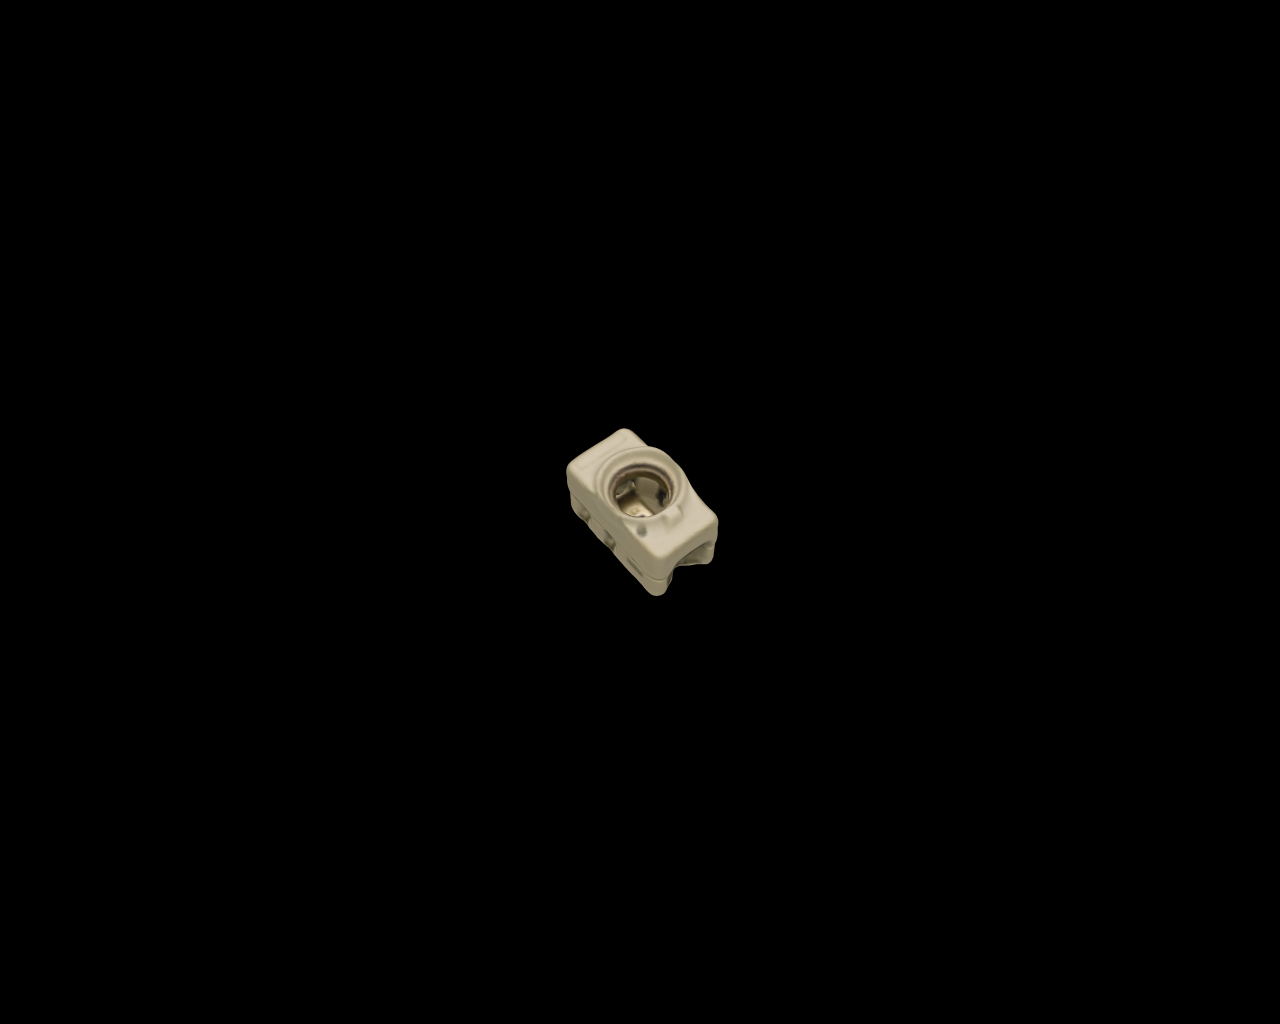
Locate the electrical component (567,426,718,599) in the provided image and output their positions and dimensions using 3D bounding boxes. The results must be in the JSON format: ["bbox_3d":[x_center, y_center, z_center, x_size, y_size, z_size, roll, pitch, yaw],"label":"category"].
[{"bbox_3d":[0.001,-0.003,0.650,0.050,0.089,0.055,-33,-28,-20],"label":"electrical component"}]
